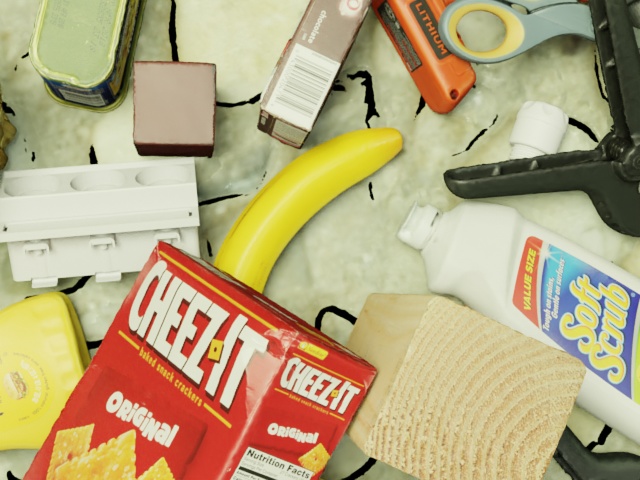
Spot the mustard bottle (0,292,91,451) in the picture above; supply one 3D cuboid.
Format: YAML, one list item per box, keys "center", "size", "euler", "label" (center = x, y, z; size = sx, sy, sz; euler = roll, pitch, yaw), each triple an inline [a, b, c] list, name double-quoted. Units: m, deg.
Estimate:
- center: [-0.241, 0.103, 0.675]
  size: [0.191, 0.058, 0.096]
  euler: [-16, 96, -6]
  label: "mustard bottle"

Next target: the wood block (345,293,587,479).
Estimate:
- center: [0.068, 0.088, 0.631]
  size: [0.091, 0.206, 0.090]
  euler: [25, 85, -4]
  label: "wood block"

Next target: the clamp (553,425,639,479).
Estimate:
- center: [0.181, 0.165, 0.723]
  size: [0.171, 0.039, 0.120]
  euler: [12, 92, -11]
  label: "clamp"

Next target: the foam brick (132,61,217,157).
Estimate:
- center: [-0.094, -0.082, 0.688]
  size: [0.051, 0.078, 0.053]
  euler: [1, 88, -7]
  label: "foam brick"

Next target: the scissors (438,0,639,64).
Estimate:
- center: [0.162, -0.127, 0.693]
  size: [0.201, 0.016, 0.096]
  euler: [33, 89, -10]
  label: "scissors"

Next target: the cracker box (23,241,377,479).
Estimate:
- center: [-0.086, 0.125, 0.604]
  size: [0.072, 0.164, 0.214]
  euler: [30, 88, -39]
  label: "cracker box"

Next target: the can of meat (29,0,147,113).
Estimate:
- center: [-0.147, -0.139, 0.682]
  size: [0.057, 0.084, 0.102]
  euler: [12, 87, -6]
  label: "can of meat"

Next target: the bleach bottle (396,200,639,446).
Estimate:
- center: [0.162, 0.055, 0.714]
  size: [0.251, 0.068, 0.102]
  euler: [30, 78, -2]
  label: "bleach bottle"

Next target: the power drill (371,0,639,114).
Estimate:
- center: [0.143, -0.163, 0.726]
  size: [0.187, 0.057, 0.184]
  euler: [-31, 91, -8]
  label: "power drill"

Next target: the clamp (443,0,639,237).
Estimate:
- center: [0.192, -0.053, 0.705]
  size: [0.209, 0.036, 0.165]
  euler: [35, 104, -26]
  label: "clamp"

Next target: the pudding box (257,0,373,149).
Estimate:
- center: [-0.002, -0.120, 0.692]
  size: [0.039, 0.090, 0.113]
  euler: [27, 86, -2]
  label: "pudding box"

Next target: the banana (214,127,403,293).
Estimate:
- center: [-0.021, -0.005, 0.715]
  size: [0.069, 0.037, 0.198]
  euler: [33, 86, -22]
  label: "banana"
